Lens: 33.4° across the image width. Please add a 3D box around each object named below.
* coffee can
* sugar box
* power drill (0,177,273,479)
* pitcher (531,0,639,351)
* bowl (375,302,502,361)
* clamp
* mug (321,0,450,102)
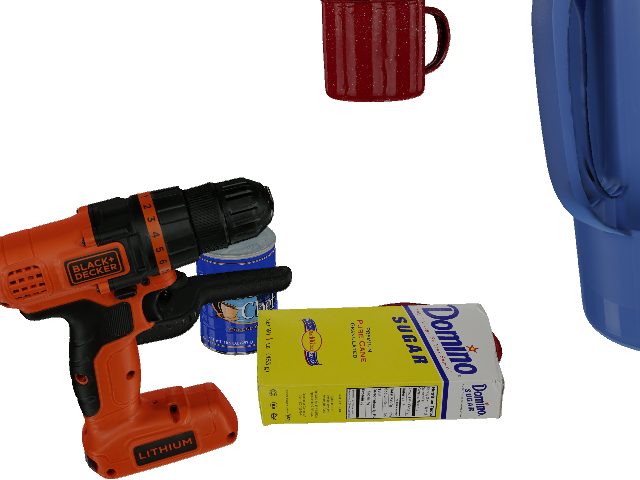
[{"bbox_3d":[-0.105,0.060,1.356,0.103,0.140,0.103,-1,24,0],"label":"coffee can"},{"bbox_3d":[0.041,0.090,0.796,0.176,0.048,0.093,-4,35,0],"label":"sugar box"},{"bbox_3d":[-0.108,0.056,0.702,0.184,0.187,0.057,-14,28,-8],"label":"power drill"},{"bbox_3d":[0.183,-0.062,0.563,0.149,0.243,0.145,-6,22,5],"label":"pitcher"},{"bbox_3d":[0.109,0.126,1.136,0.162,0.055,0.162,5,24,-2],"label":"bowl"},{"bbox_3d":[-0.150,0.040,1.025,0.165,0.036,0.209,27,36,26],"label":"clamp"},{"bbox_3d":[0.054,-0.159,0.864,0.117,0.081,0.093,-10,18,-28],"label":"mug"}]
